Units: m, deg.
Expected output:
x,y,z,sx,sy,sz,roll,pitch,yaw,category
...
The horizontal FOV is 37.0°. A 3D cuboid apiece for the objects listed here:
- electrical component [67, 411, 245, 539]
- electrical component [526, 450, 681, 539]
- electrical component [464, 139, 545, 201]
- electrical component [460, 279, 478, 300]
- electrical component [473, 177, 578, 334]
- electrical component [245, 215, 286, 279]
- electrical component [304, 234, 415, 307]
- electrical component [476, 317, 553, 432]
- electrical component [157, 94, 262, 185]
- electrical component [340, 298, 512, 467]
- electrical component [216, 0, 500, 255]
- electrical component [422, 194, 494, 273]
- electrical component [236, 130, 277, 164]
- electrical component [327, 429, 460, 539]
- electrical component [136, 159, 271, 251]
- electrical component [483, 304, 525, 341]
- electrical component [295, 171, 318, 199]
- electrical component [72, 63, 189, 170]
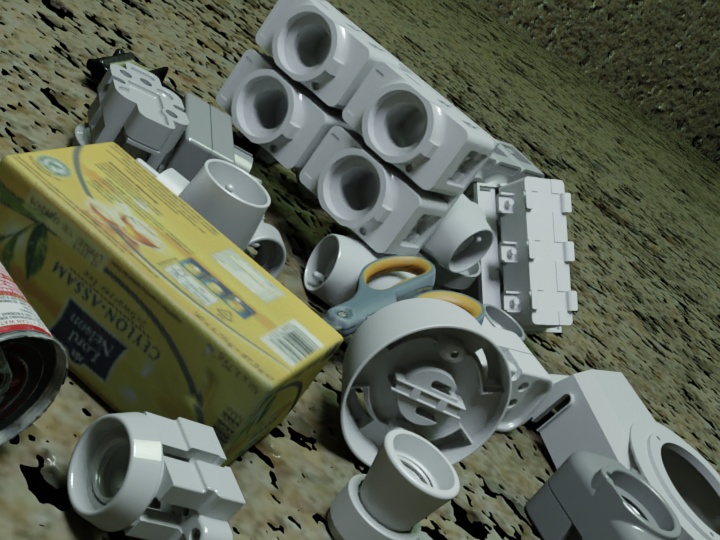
x,y,z,sx,sy,sz,roll,pitch,yaw,category
-0.086,0.086,0.444,0.055,0.048,0.066,28,21,-44,electrical component
0.153,0.158,0.650,0.054,0.059,0.095,20,26,-37,electrical component
0.106,-0.081,1.046,0.150,0.089,0.061,6,36,-54,electrical component
0.128,-0.009,0.967,0.108,0.060,0.108,31,22,-14,electrical component
0.137,-0.011,0.880,0.079,0.063,0.121,3,80,-29,electrical component
-0.078,-0.017,0.678,0.066,0.048,0.055,14,23,-46,electrical component
0.000,0.000,0.768,0.077,0.043,0.079,26,23,-28,electrical component
0.077,0.068,0.732,0.095,0.053,0.059,16,29,-43,electrical component
-0.101,-0.074,0.758,0.076,0.047,0.083,28,22,-23,electrical component
0.036,0.066,0.610,0.099,0.099,0.064,31,15,-16,electrical component
-0.008,-0.108,0.776,0.186,0.105,0.060,43,18,23,electrical component
0.071,-0.037,0.821,0.079,0.043,0.077,8,35,-53,electrical component
-0.069,-0.125,0.894,0.042,0.063,0.081,38,21,7,electrical component
0.016,0.113,0.532,0.045,0.055,0.045,32,21,-14,electrical component
-0.104,-0.032,0.621,0.079,0.077,0.044,39,21,4,electrical component
0.093,0.054,0.797,0.040,0.046,0.040,32,21,-14,electrical component
-0.034,-0.092,0.877,0.043,0.043,0.062,-80,159,-67,electrical component
-0.151,-0.091,0.701,0.058,0.057,0.078,23,25,-33,electrical component
